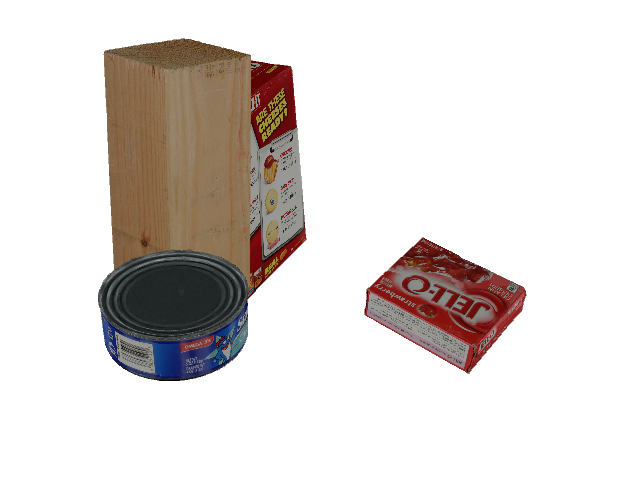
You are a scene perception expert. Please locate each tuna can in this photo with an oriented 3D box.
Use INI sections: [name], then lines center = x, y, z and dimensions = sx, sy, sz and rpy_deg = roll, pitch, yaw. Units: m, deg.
[tuna can]
center = -0.084, 0.043, 0.619
dimensions = 0.086, 0.034, 0.086
rpy_deg = 0, 33, 0

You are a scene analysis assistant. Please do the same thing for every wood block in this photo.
[wood block]
center = -0.120, -0.058, 0.908
dimensions = 0.091, 0.206, 0.090
rpy_deg = 22, 30, 40

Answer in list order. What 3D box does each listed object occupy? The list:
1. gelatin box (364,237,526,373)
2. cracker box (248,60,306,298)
[gelatin box]
center = 0.087, 0.043, 0.748
dimensions = 0.089, 0.030, 0.073
rpy_deg = 28, 46, 25
[cracker box]
center = -0.088, -0.056, 1.102
dimensions = 0.072, 0.214, 0.164
rpy_deg = 13, 36, 27
